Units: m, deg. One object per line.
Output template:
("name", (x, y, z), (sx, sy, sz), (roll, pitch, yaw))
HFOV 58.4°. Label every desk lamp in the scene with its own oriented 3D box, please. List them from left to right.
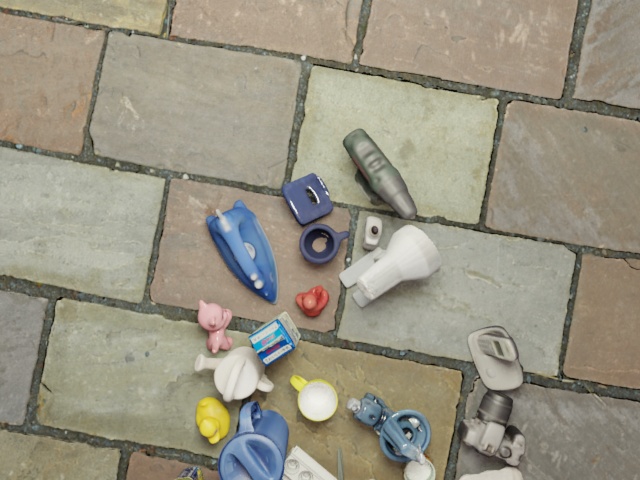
("desk lamp", (0.151, 0.066, 1.262), (0.203, 0.213, 0.118), (-36, 87, 0))

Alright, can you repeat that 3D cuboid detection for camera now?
("camera", (0.405, 0.422, 1.301), (0.143, 0.101, 0.137), (22, 89, 2))

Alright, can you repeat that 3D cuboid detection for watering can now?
("watering can", (-0.191, 0.302, 1.274), (0.173, 0.194, 0.101), (-1, 88, 2))

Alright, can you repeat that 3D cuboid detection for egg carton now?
("egg carton", (0.394, 0.581, 1.312), (0.150, 0.069, 0.107), (-12, 88, 1))

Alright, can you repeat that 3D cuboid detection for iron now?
("iron", (-0.168, 0.037, 1.307), (0.118, 0.141, 0.258), (-29, 88, 1))

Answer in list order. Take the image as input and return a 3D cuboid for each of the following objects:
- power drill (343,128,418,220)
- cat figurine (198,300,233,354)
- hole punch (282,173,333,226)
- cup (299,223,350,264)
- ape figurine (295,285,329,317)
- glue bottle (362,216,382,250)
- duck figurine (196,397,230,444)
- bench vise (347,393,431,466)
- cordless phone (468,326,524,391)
("power drill", (0.133, -0.135, 1.271), (0.075, 0.208, 0.229), (-36, 87, 0))
("cat figurine", (-0.244, 0.198, 1.316), (0.067, 0.118, 0.128), (-4, 88, 2))
("hole punch", (-0.028, -0.098, 1.333), (0.101, 0.091, 0.109), (-29, 88, 1))
("cup", (0.012, 0.005, 1.327), (0.117, 0.095, 0.092), (-20, 88, 1))
("ape figurine", (-0.020, 0.142, 1.325), (0.078, 0.092, 0.076), (11, 88, 2))
("glue bottle", (0.119, -0.018, 1.286), (0.037, 0.173, 0.078), (9, 88, 2))
("duck figurine", (-0.254, 0.421, 1.326), (0.077, 0.086, 0.104), (-22, 88, 1))
("bench vise", (0.152, 0.425, 1.248), (0.207, 0.219, 0.121), (12, 89, 2))
("cordless phone", (0.402, 0.268, 1.263), (0.094, 0.185, 0.147), (-23, 88, 1))
